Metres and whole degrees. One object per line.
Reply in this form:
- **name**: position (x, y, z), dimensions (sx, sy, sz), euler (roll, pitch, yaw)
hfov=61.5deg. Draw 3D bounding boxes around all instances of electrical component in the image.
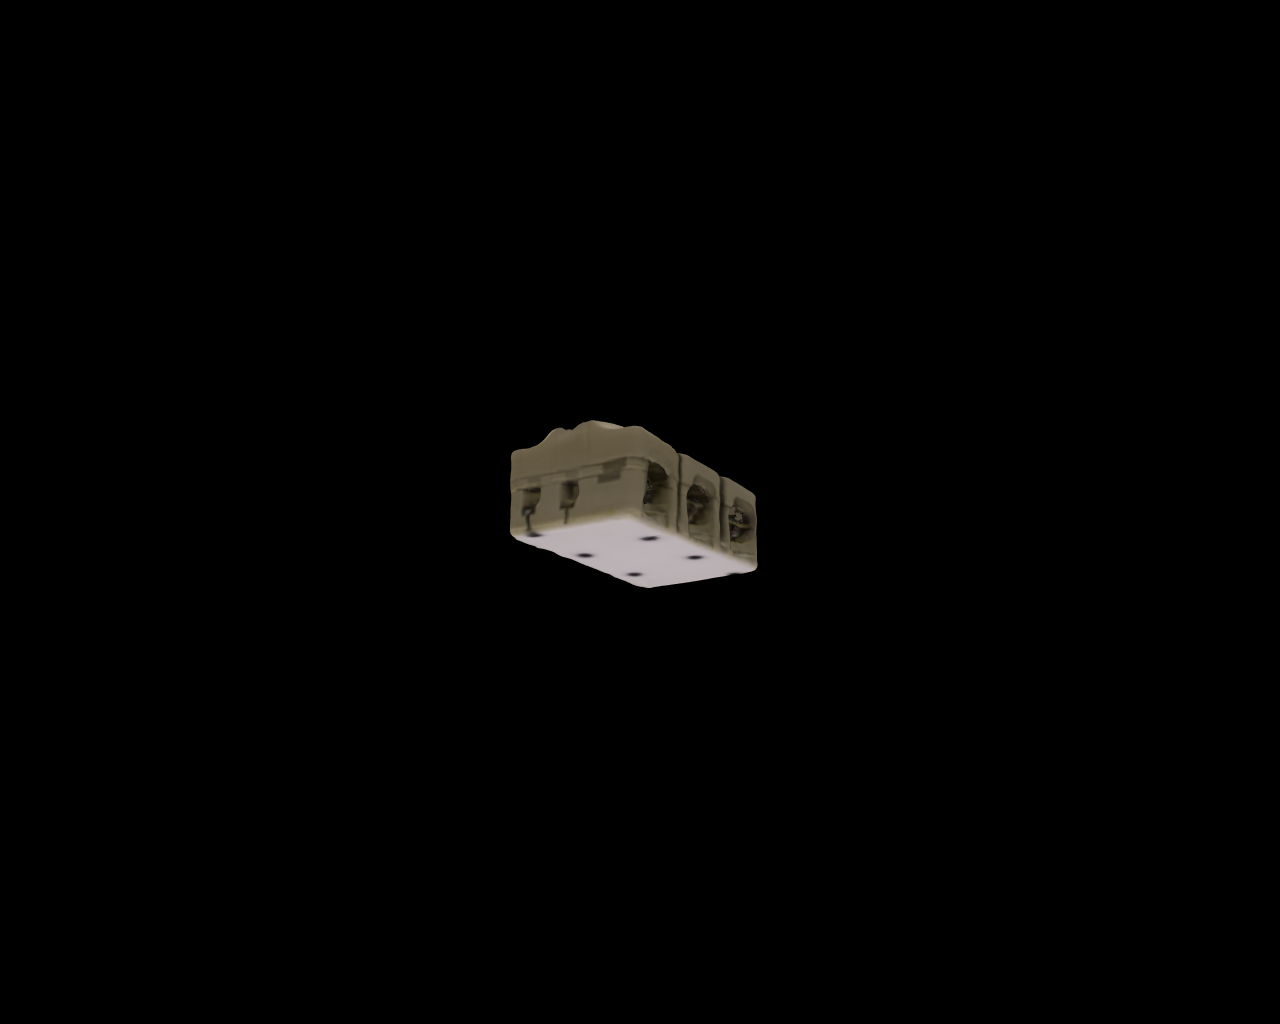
- **electrical component**: position (0.001, -0.003, 0.650), dimensions (0.089, 0.062, 0.150), euler (-11, -21, 30)
